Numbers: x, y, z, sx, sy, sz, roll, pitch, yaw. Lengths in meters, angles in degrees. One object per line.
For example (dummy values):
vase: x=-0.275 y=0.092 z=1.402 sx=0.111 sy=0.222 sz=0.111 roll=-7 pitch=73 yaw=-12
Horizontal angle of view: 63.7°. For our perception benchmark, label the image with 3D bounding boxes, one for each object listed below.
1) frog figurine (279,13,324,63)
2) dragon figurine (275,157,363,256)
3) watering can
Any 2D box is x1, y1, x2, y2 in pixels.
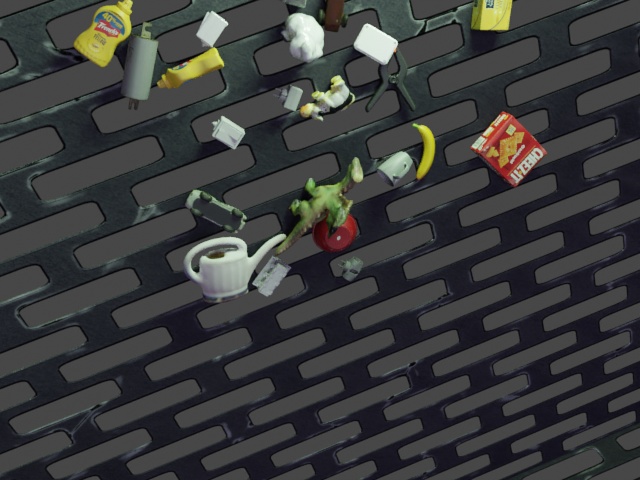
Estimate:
frog figurine: x=-0.041 y=-0.570 z=1.451 sx=0.123 sy=0.162 sz=0.135 roll=-29 pitch=116 yaw=-1
dragon figurine: x=0.005 y=-0.081 z=1.612 sx=0.121 sy=0.245 sz=0.409 roll=31 pitch=94 yaw=-25
watering can: x=-0.275 y=0.091 z=1.710 sx=0.349 sy=0.105 sz=0.220 roll=-8 pitch=115 yaw=-20
